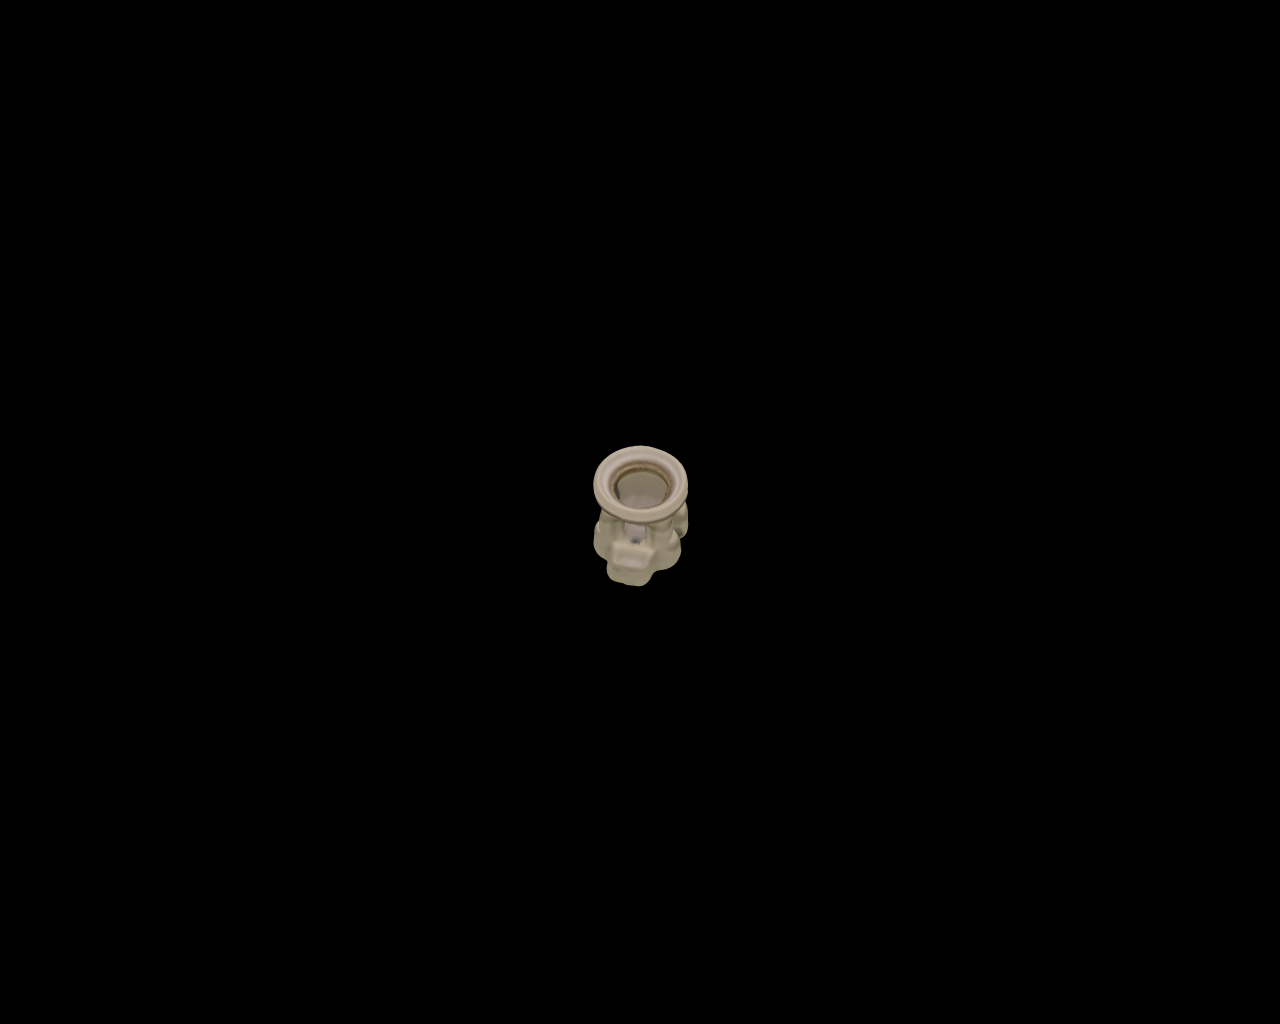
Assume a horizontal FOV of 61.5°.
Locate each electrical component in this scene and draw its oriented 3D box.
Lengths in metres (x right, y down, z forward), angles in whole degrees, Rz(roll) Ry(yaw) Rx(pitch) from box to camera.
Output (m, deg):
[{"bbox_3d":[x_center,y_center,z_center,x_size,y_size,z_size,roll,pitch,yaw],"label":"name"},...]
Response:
[{"bbox_3d":[0.001,-0.003,0.650,0.058,0.078,0.056,11,-39,9],"label":"electrical component"}]
